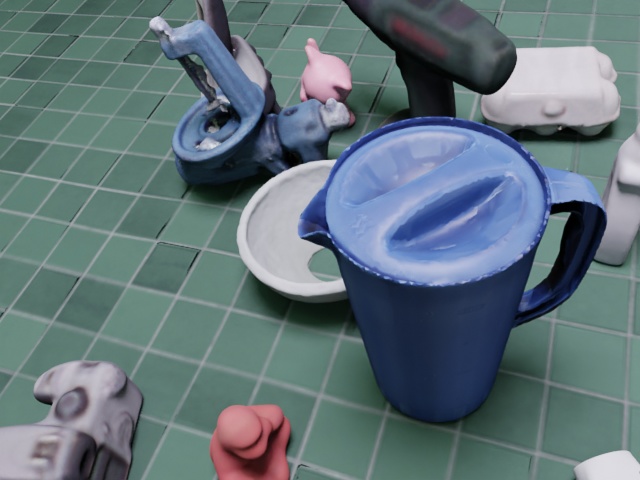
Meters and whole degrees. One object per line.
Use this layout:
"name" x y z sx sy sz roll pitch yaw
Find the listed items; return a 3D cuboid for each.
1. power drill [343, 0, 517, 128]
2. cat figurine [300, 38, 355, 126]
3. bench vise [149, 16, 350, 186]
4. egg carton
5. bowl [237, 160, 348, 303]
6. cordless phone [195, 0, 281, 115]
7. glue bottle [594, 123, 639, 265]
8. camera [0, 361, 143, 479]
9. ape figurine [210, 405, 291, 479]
"power drill" 0.098 -0.185 0.620 0.228 0.209 0.076 33 65 31
"cat figurine" 0.004 -0.198 0.707 0.067 0.118 0.127 -15 51 0
"bench vise" -0.081 -0.154 0.625 0.207 0.220 0.121 -16 51 -1
"egg carton" 0.264 -0.170 0.664 0.150 0.069 0.107 2 53 13
"bowl" 0.005 0.002 0.578 0.167 0.075 0.167 -6 52 7
"cordless phone" -0.117 -0.227 0.711 0.094 0.185 0.147 -27 52 -9
"glue bottle" 0.277 -0.056 0.505 0.037 0.173 0.078 13 56 21
"camera" -0.239 0.174 0.477 0.136 0.101 0.143 -3 52 9
"ape figurine" -0.057 0.162 0.455 0.076 0.092 0.078 26 62 28
